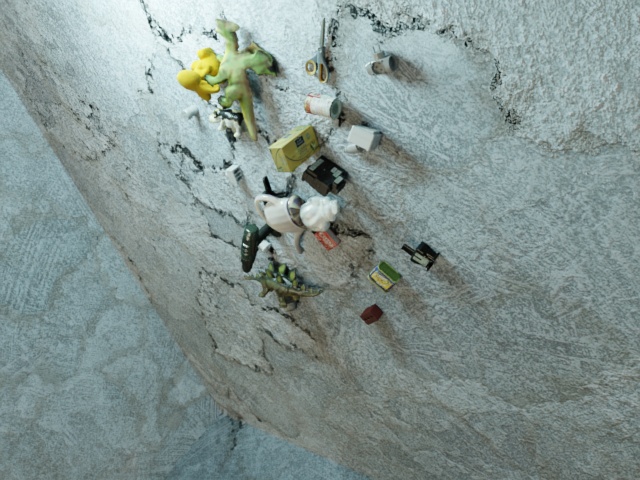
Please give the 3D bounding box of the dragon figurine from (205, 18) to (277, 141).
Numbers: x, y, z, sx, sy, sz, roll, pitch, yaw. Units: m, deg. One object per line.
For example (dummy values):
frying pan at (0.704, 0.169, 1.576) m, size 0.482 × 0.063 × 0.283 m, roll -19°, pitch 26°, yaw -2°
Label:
dragon figurine at (-0.246, -0.548, 1.737) m, size 0.241 × 0.124 × 0.405 m, roll -16°, pitch -67°, yaw 41°

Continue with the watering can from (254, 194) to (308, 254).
watering can at (-0.111, -0.067, 2.049) m, size 0.223 × 0.106 × 0.342 m, roll -9°, pitch -46°, yaw 42°

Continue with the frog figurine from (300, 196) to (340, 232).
frog figurine at (0.006, -0.095, 1.892) m, size 0.160 × 0.124 × 0.136 m, roll 8°, pitch -69°, yaw 53°
